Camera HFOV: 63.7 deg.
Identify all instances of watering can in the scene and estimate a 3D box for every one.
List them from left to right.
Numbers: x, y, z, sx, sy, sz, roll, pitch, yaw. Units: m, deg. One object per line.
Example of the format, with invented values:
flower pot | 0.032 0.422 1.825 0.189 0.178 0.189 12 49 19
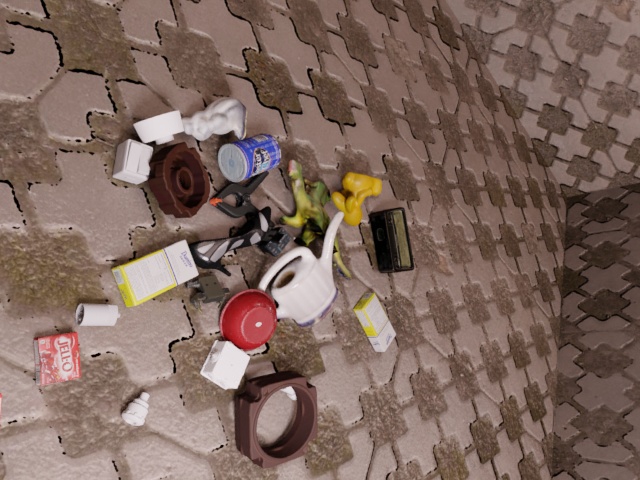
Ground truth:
watering can | -0.018 0.098 1.419 0.350 0.105 0.220 -43 122 -13

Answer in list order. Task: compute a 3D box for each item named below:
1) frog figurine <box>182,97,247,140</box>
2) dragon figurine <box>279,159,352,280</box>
frog figurine | -0.272 -0.312 1.318 0.159 0.120 0.140 7 30 -21
dragon figurine | 0.005 -0.079 1.565 0.403 0.121 0.249 51 39 -37
